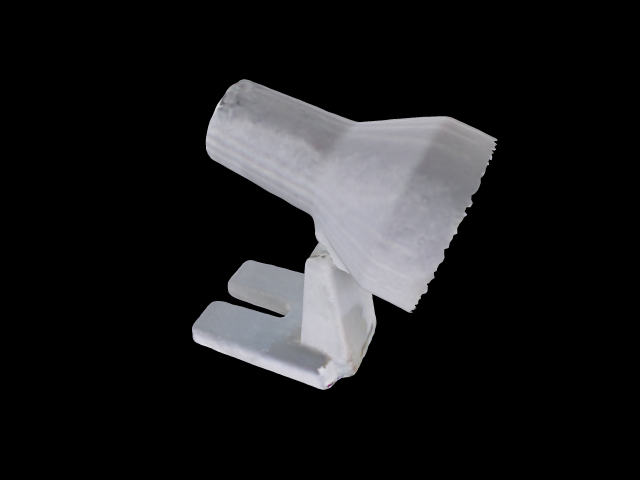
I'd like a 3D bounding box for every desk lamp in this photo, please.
[{"bbox_3d":[0.004,0.001,0.400,0.202,0.214,0.118,14,40,18],"label":"desk lamp"}]
